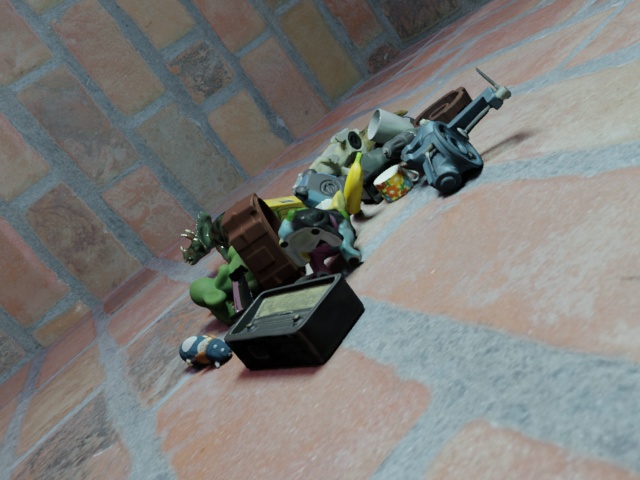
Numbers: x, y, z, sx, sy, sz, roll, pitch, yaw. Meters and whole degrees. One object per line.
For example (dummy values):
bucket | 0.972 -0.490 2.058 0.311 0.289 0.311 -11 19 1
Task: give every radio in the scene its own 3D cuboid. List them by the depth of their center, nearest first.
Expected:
radio | -0.050 0.136 0.871 0.230 0.073 0.131 -20 23 49

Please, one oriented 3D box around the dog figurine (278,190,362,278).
dog figurine | 0.002 -0.032 1.067 0.108 0.191 0.219 -38 30 23

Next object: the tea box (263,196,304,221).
tea box | -0.103 -0.071 1.406 0.169 0.068 0.098 -11 15 -43

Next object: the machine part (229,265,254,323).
machine part | -0.156 0.121 1.096 0.084 0.039 0.139 -33 57 31

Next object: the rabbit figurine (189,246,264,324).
rabbit figurine | -0.212 0.114 1.214 0.170 0.121 0.159 -21 39 5

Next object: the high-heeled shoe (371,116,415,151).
high-heeled shoe | 0.209 -0.238 1.441 0.086 0.145 0.249 113 167 -59

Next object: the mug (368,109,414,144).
mug | 0.183 -0.284 1.373 0.110 0.107 0.080 -96 25 -57

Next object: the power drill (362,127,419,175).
power drill | 0.175 -0.206 1.256 0.232 0.086 0.207 -25 -4 -34

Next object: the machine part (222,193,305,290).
machine part | -0.116 0.006 1.148 0.087 0.200 0.201 -34 16 4

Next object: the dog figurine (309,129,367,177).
dog figurine | 0.024 -0.203 1.434 0.191 0.121 0.172 -19 28 50

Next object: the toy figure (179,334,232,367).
toy figure | -0.229 0.219 1.064 0.154 0.057 0.064 -16 65 49

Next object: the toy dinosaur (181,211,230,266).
toy dinosaur | -0.246 -0.019 1.516 0.405 0.192 0.131 -22 24 47

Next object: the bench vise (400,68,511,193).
bench vise | 0.266 -0.207 1.038 0.240 0.129 0.224 -48 16 32

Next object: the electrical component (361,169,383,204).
electrical component | 0.108 -0.126 1.268 0.048 0.074 0.119 -41 20 -14

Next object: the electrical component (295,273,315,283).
electrical component | -0.031 0.090 1.057 0.063 0.021 0.094 -24 21 41

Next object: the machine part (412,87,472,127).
machine part | 0.317 -0.321 1.394 0.179 0.056 0.179 -37 16 13

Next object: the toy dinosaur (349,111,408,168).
toy dinosaur | 0.099 -0.234 1.560 0.471 0.105 0.198 -45 11 -22

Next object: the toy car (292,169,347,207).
toy car | 0.011 -0.103 1.337 0.102 0.162 0.109 98 -172 -54
